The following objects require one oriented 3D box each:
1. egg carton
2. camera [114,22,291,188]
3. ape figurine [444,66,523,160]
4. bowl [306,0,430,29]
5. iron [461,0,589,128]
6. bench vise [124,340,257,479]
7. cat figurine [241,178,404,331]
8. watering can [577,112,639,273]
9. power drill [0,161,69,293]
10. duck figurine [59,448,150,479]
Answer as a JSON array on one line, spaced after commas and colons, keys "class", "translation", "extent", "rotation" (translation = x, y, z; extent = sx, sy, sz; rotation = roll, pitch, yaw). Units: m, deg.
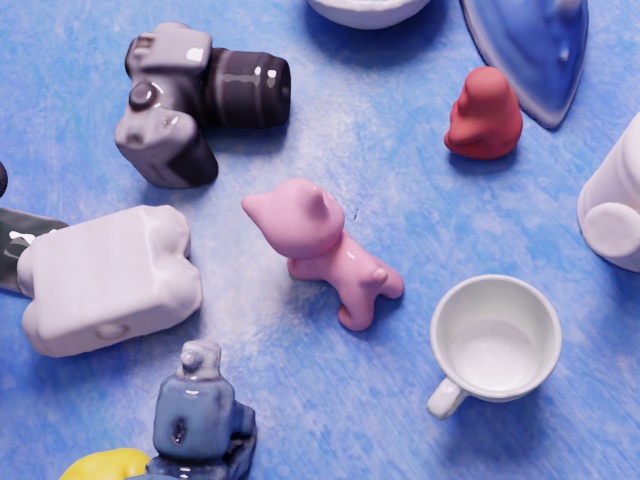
[{"class": "egg carton", "translation": [-0.174, 0.035, 0.478], "extent": [0.150, 0.069, 0.107], "rotation": [-18, 67, -1]}, {"class": "camera", "translation": [-0.101, -0.129, 0.518], "extent": [0.136, 0.101, 0.143], "rotation": [5, 69, 8]}, {"class": "ape figurine", "translation": [0.140, -0.114, 0.490], "extent": [0.078, 0.092, 0.076], "rotation": [-41, 70, -10]}, {"class": "bowl", "translation": [0.050, -0.270, 0.572], "extent": [0.167, 0.075, 0.167], "rotation": [-2, 68, 6]}, {"class": "iron", "translation": [0.197, -0.246, 0.510], "extent": [0.118, 0.141, 0.258], "rotation": [-7, 68, 4]}, {"class": "bench vise", "translation": [-0.108, 0.162, 0.339], "extent": [0.121, 0.220, 0.207], "rotation": [-12, 67, 2]}, {"class": "cat figurine", "translation": [0.004, 0.002, 0.445], "extent": [0.127, 0.118, 0.067], "rotation": [39, 77, 19]}, {"class": "watering can", "translation": [0.255, -0.047, 0.396], "extent": [0.100, 0.194, 0.173], "rotation": [26, 73, 16]}, {"class": "power drill", "translation": [-0.288, -0.027, 0.440], "extent": [0.229, 0.208, 0.076], "rotation": [11, 70, 11]}, {"class": "duck figurine", "translation": [-0.171, 0.192, 0.406], "extent": [0.104, 0.086, 0.077], "rotation": [-33, 68, -7]}]
